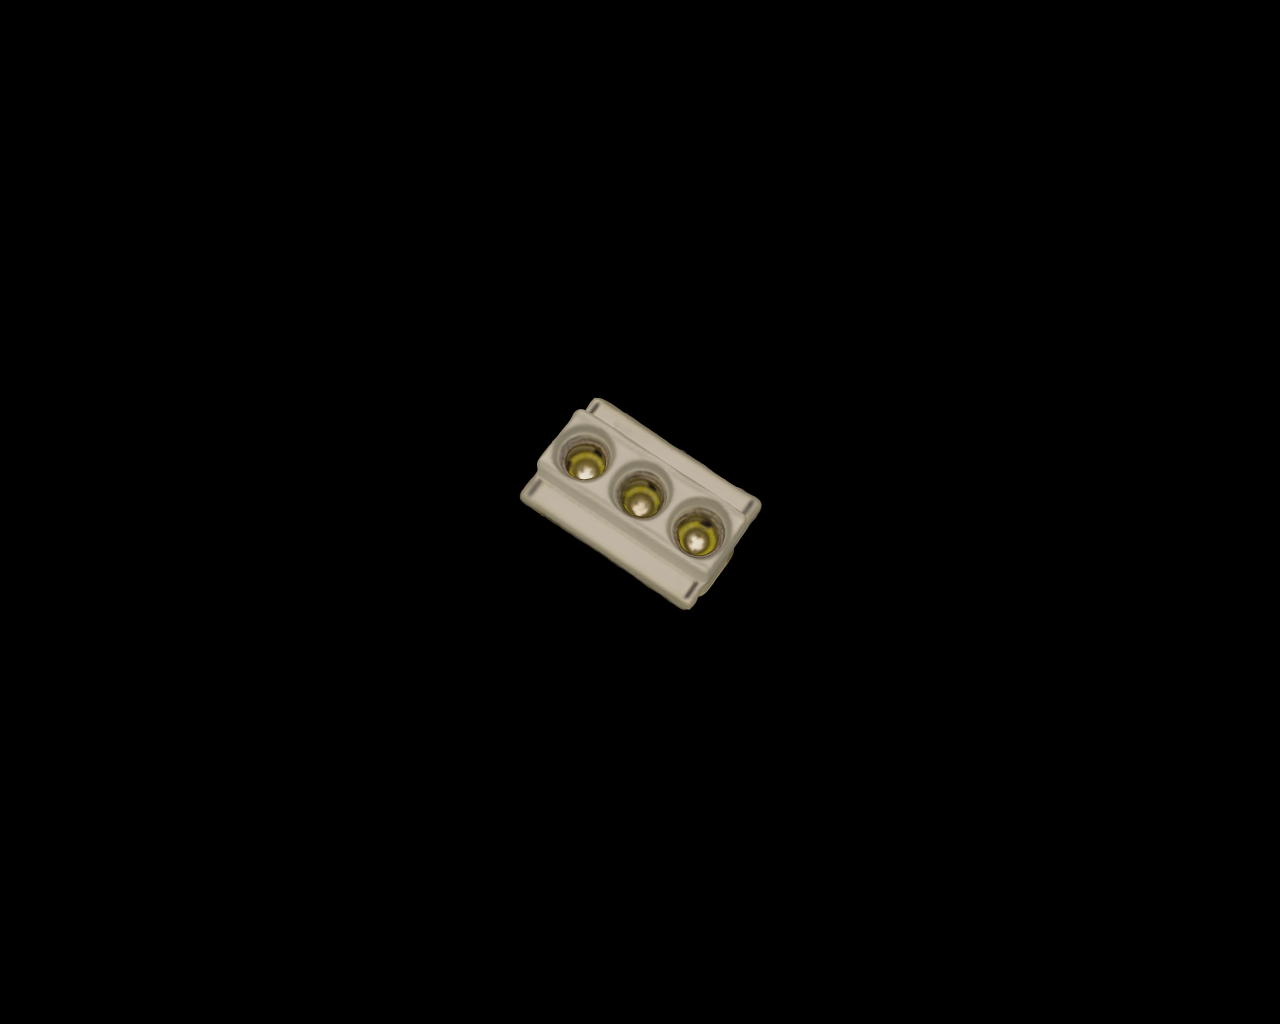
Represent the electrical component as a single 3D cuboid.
[{"bbox_3d":[0.001,-0.003,0.650,0.121,0.079,0.063,33,-16,11],"label":"electrical component"}]
